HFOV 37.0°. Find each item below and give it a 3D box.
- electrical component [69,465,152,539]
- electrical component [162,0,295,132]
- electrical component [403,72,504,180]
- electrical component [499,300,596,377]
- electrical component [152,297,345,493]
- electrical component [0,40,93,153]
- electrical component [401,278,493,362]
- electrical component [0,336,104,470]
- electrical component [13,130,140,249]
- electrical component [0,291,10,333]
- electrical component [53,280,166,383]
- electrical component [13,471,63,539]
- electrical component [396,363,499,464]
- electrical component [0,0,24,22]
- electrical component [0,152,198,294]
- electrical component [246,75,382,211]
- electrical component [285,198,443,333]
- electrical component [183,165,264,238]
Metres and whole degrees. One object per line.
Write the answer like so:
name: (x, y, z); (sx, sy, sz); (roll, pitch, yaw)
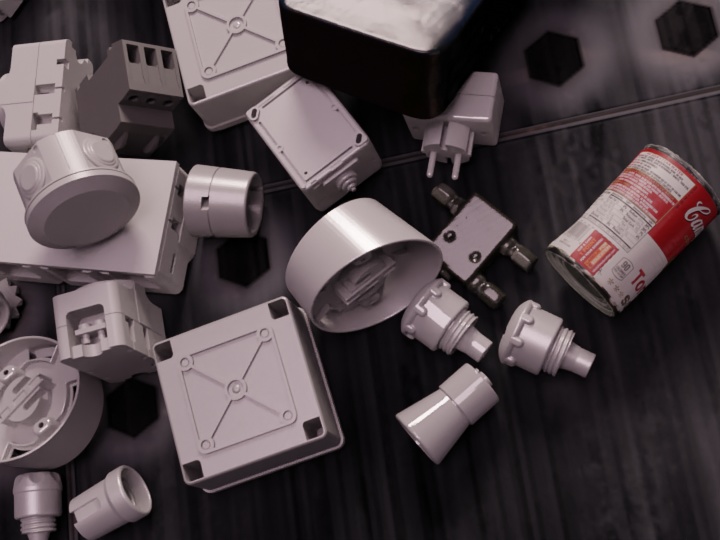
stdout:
electrical component: (-0.180, 0.169, 0.775); (0.046, 0.040, 0.040); (-31, 69, 9)
electrical component: (-0.088, -0.180, 0.847); (0.109, 0.056, 0.108); (-19, 71, 7)
electrical component: (0.066, -0.103, 0.792); (0.066, 0.047, 0.076); (7, 76, 15)
electrical component: (0.129, 0.052, 0.734); (0.062, 0.048, 0.048); (25, 81, 12)
electrical component: (-0.079, 0.089, 0.765); (0.109, 0.056, 0.108); (-20, 70, 7)
electrical component: (-0.257, -0.135, 0.877); (0.056, 0.050, 0.089); (-3, 73, 12)
electrical component: (0.063, 0.039, 0.753); (0.062, 0.048, 0.048); (37, 85, 12)
electrical component: (-0.243, 0.099, 0.793); (0.099, 0.064, 0.099); (-9, 66, 21)
electrical component: (-0.200, -0.056, 0.757); (0.080, 0.080, 0.051); (-30, 64, 3)
electrical component: (-0.306, 0.027, 0.835); (0.055, 0.048, 0.066); (30, 82, 27)
electrical component: (-0.180, 0.043, 0.784); (0.050, 0.089, 0.055); (-15, 71, 8)
electrical component: (-0.235, 0.180, 0.786); (0.035, 0.035, 0.061); (-9, 74, 10)
electrical component: (0.063, 0.096, 0.739); (0.065, 0.044, 0.044); (-40, 69, -6)
electrical component: (-0.307, -0.271, 0.922); (0.061, 0.061, 0.096); (39, 85, 20)
electrical component: (-0.206, -0.036, 0.829); (0.150, 0.061, 0.089); (4, 75, 14)
electrical component: (-0.029, -0.091, 0.804); (0.062, 0.061, 0.096); (-37, 69, 1)
electrical component: (0.000, 0.000, 0.752); (0.099, 0.099, 0.064); (-44, 63, -2)
electrical component: (-0.102, -0.051, 0.814); (0.047, 0.055, 0.055); (4, 75, 11)
